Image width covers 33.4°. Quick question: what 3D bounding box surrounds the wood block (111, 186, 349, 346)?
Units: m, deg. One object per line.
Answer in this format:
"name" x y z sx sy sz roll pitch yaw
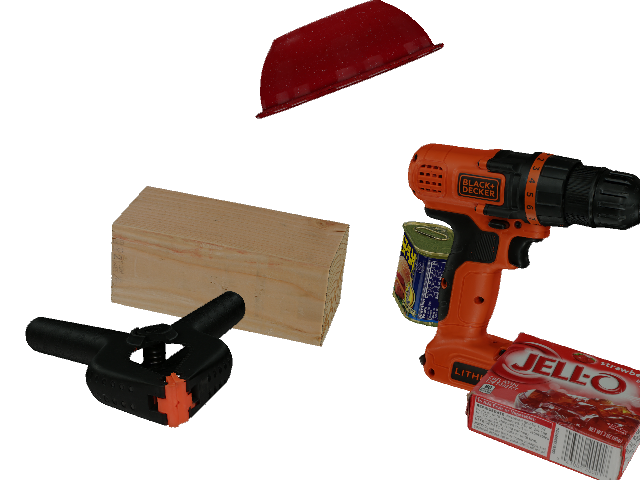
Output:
"wood block" -0.085 0.023 1.015 0.206 0.090 0.090 11 29 9

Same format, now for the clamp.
"clamp" -0.105 0.075 0.731 0.164 0.036 0.210 -10 14 -22

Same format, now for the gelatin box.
"gelatin box" 0.136 0.090 0.594 0.089 0.030 0.073 18 32 28

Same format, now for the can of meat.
"can of meat" 0.115 0.036 1.146 0.057 0.084 0.102 6 18 -9

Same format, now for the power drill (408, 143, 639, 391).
"power drill" 0.149 0.025 0.798 0.185 0.188 0.057 12 17 33

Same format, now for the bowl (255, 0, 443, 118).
"bowl" 0.014 -0.151 0.858 0.162 0.055 0.162 -21 8 3
